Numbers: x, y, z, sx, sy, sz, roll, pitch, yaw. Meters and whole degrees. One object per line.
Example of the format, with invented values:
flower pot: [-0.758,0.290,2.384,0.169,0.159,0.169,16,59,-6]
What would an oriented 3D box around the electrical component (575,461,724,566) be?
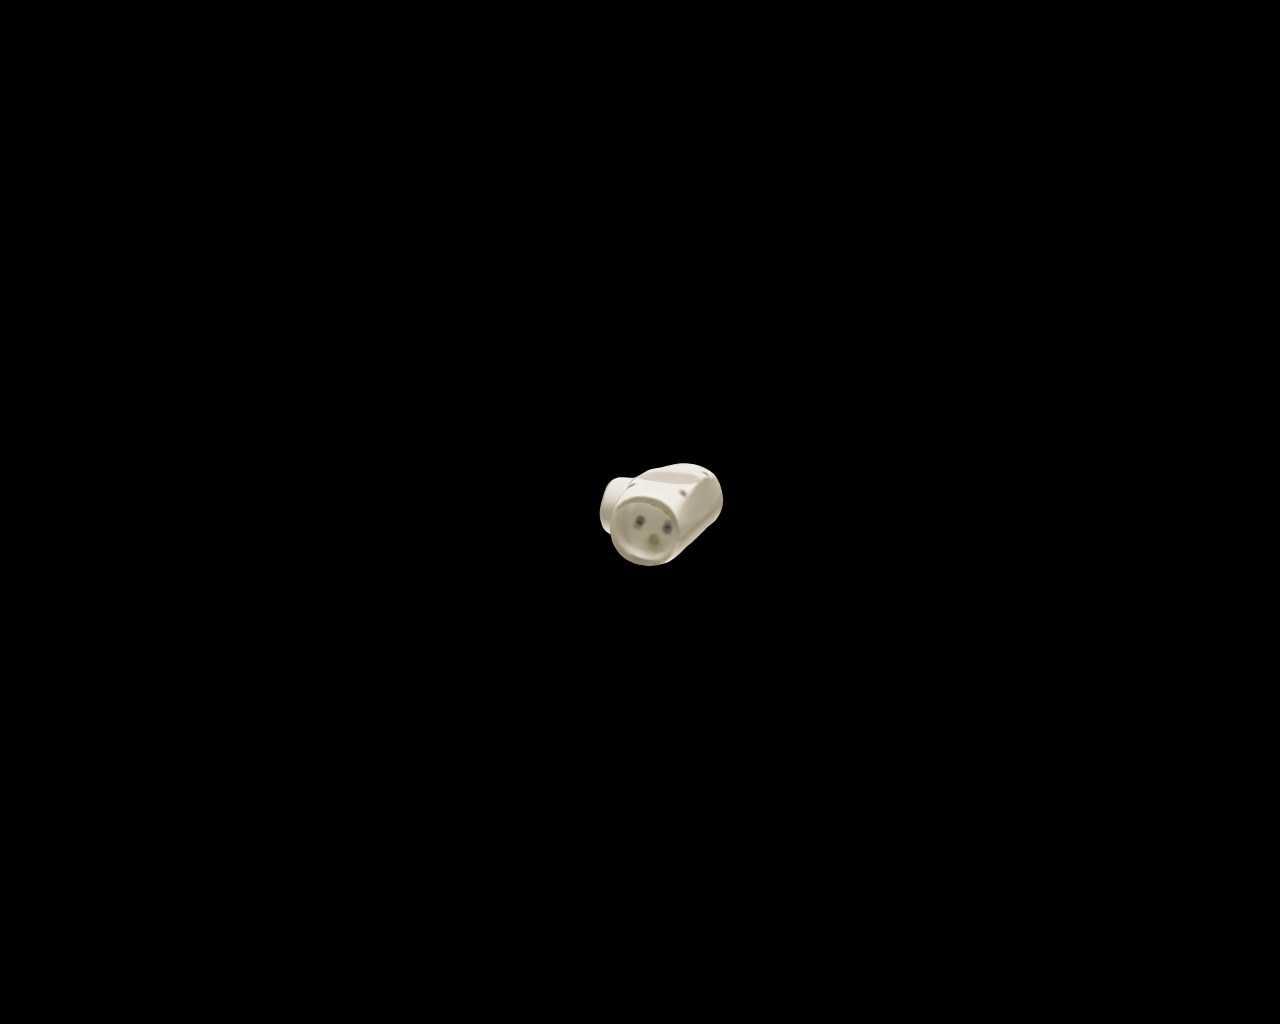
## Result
electrical component: [0.001,-0.003,0.650,0.079,0.043,0.077,8,20,22]
